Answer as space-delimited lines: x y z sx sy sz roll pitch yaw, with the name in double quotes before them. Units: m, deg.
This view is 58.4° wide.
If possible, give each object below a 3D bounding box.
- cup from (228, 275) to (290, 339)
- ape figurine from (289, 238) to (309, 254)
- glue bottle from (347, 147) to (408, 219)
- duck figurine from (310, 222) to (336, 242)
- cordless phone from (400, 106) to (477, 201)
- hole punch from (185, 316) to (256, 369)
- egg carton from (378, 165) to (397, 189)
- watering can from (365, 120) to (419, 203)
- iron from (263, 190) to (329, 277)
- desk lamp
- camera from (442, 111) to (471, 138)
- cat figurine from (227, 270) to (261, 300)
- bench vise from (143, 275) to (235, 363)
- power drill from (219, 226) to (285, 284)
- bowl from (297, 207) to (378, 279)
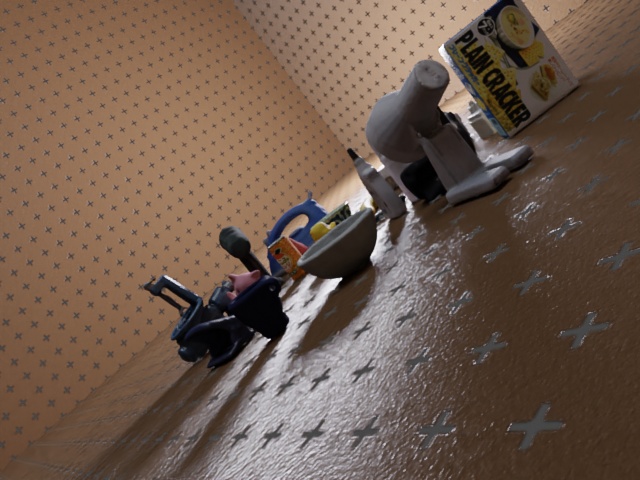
"cup" -0.088 0.117 0.985 0.117 0.095 0.092 -33 8 38
"ape figurine" -0.059 0.033 1.420 0.076 0.092 0.078 -31 10 47
"glue bottle" 0.111 -0.121 1.181 0.037 0.173 0.078 -39 7 -8
"duck figurine" 0.012 0.004 1.255 0.105 0.086 0.077 -42 7 -27
"cordless phone" 0.194 -0.179 1.071 0.147 0.185 0.094 -38 7 6
"hole punch" -0.197 0.185 1.131 0.108 0.091 0.101 -33 9 42
"egg carton" 0.215 -0.193 1.573 0.150 0.069 0.107 -35 7 26
"watering can" 0.174 -0.183 1.176 0.101 0.194 0.172 -42 7 -25
"iron" -0.072 -0.015 1.608 0.258 0.141 0.118 -38 7 3
"desk lamp" 0.188 -0.169 0.904 0.118 0.213 0.203 -41 7 -22
"camera" 0.287 -0.246 1.402 0.136 0.101 0.143 -35 7 26
"cat figurine" -0.167 0.121 1.292 0.127 0.118 0.067 -31 10 47
"bench vise" -0.308 0.156 1.381 0.121 0.220 0.208 -33 9 41
"power drill" -0.188 0.051 1.499 0.076 0.208 0.229 -40 7 -9
"bowl" 0.044 0.019 1.022 0.167 0.075 0.167 -38 6 6
